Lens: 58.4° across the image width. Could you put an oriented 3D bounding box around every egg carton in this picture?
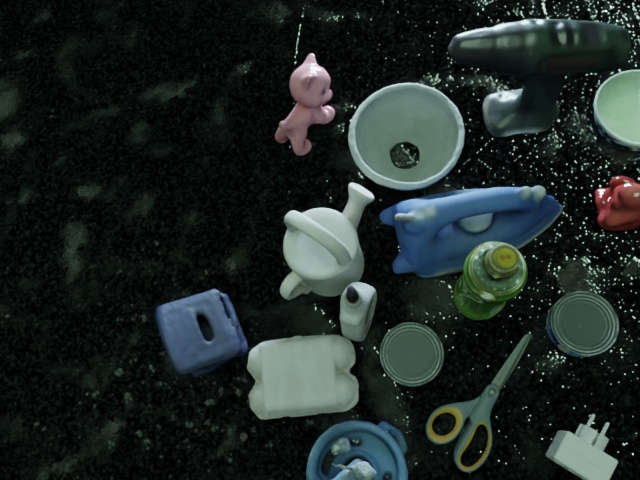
[{"bbox_3d":[-0.024,0.184,0.777,0.150,0.069,0.107,-8,73,5],"label":"egg carton"}]

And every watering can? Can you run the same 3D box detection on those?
[{"bbox_3d":[0.005,0.002,0.761,0.100,0.194,0.173,14,76,12],"label":"watering can"}]

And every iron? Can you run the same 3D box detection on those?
[{"bbox_3d":[0.214,-0.035,0.772,0.258,0.141,0.118,-14,72,4],"label":"iron"}]

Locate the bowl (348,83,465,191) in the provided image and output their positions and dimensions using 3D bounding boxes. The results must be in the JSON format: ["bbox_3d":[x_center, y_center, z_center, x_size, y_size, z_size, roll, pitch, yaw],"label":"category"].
[{"bbox_3d":[0.127,-0.142,0.850,0.167,0.075,0.167,-2,74,7],"label":"bowl"}]

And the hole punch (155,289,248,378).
[{"bbox_3d":[-0.164,0.126,0.802,0.101,0.091,0.108,-26,72,0],"label":"hole punch"}]

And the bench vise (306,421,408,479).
[{"bbox_3d":[0.023,0.304,0.657,0.121,0.220,0.207,28,79,15],"label":"bench vise"}]

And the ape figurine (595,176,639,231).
[{"bbox_3d":[0.413,-0.052,0.776,0.076,0.092,0.078,38,82,16],"label":"ape figurine"}]

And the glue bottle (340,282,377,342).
[{"bbox_3d":[0.047,0.085,0.742,0.037,0.173,0.078,12,76,11],"label":"glue bottle"}]

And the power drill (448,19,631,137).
[{"bbox_3d":[0.284,-0.223,0.782,0.229,0.208,0.075,-7,73,6],"label":"power drill"}]

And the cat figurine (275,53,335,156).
[{"bbox_3d":[-0.024,-0.210,0.867,0.067,0.118,0.128,30,80,15],"label":"cat figurine"}]
